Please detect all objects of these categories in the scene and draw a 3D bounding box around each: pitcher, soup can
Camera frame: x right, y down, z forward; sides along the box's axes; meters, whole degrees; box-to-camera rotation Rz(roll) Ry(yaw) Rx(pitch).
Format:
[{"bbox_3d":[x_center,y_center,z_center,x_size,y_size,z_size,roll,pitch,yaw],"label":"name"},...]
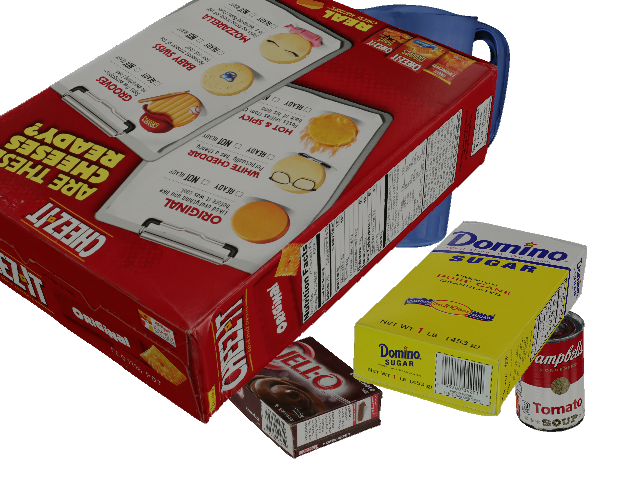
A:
[{"bbox_3d":[0.097,-0.120,1.109,0.149,0.243,0.144,12,15,33],"label":"pitcher"},{"bbox_3d":[0.223,0.126,1.041,0.068,0.102,0.068,-6,22,2],"label":"soup can"}]

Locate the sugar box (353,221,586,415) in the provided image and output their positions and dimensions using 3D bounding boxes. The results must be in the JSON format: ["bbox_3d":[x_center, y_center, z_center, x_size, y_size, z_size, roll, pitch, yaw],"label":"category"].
[{"bbox_3d":[0.101,0.042,0.683,0.093,0.048,0.176,13,30,25],"label":"sugar box"}]

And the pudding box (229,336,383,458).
[{"bbox_3d":[-0.016,0.129,0.896,0.089,0.039,0.114,-17,31,-29],"label":"pudding box"}]

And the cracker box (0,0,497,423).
[{"bbox_3d":[-0.043,-0.036,0.510,0.164,0.072,0.213,29,53,28],"label":"cracker box"}]
